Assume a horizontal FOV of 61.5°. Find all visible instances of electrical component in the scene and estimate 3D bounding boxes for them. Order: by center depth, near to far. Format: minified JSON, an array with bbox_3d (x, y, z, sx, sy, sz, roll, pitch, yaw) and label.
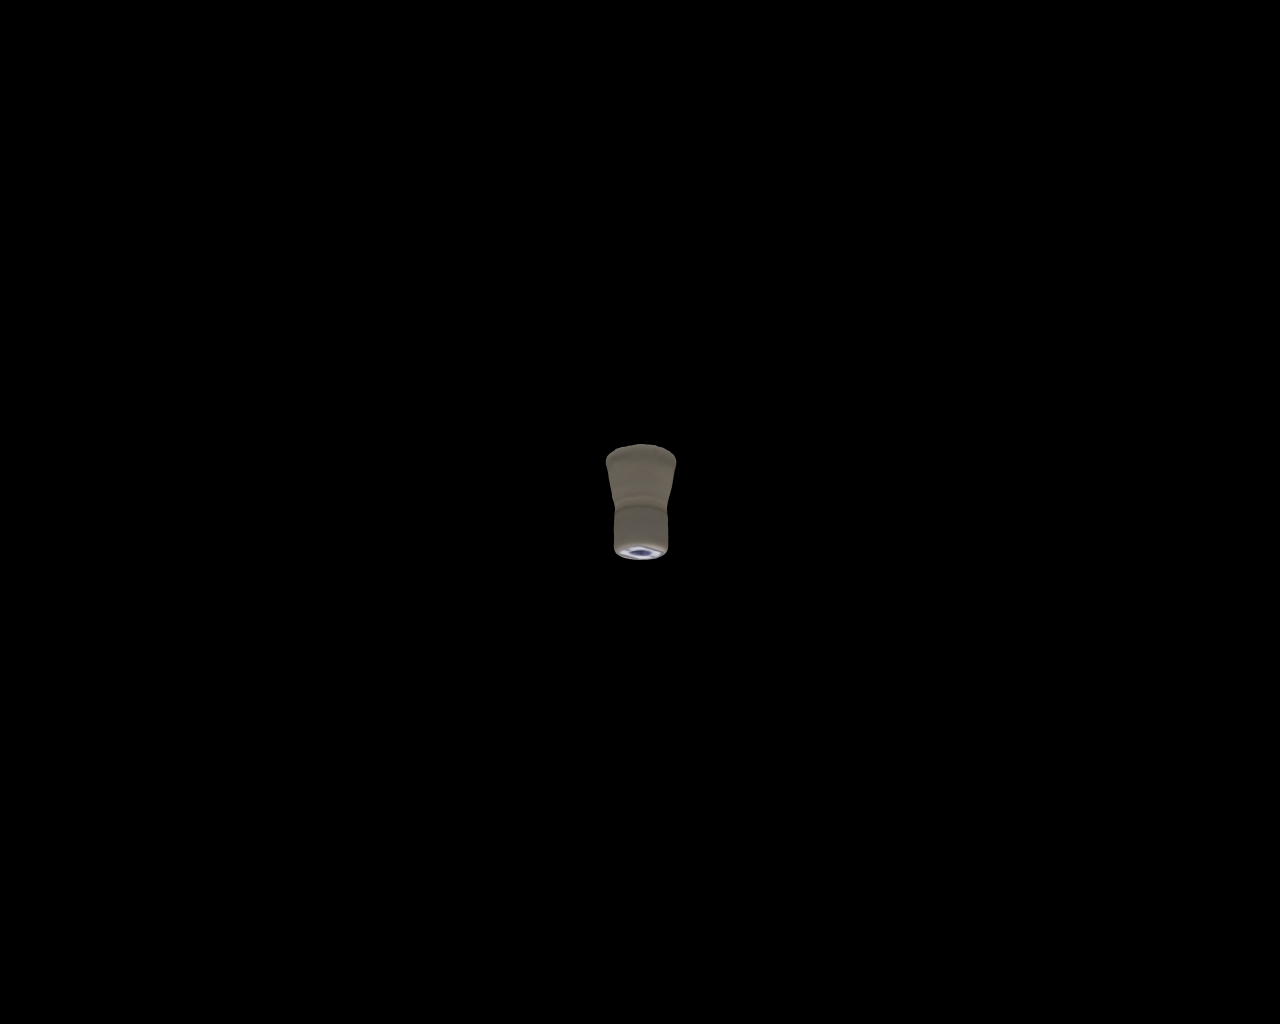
[{"bbox_3d":[0.001,-0.003,0.650,0.044,0.065,0.044,0,-21,0],"label":"electrical component"}]
